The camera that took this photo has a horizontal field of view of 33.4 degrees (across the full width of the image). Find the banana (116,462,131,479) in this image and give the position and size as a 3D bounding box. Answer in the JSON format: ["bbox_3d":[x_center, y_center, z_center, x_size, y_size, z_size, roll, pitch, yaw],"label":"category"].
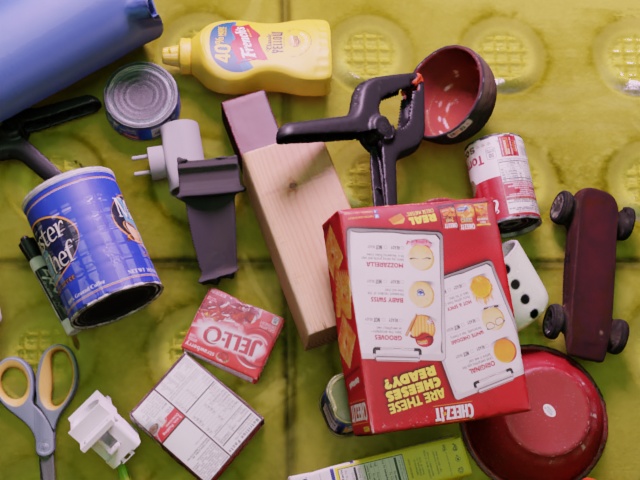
[{"bbox_3d":[-0.234,0.317,1.052,0.070,0.037,0.197,32,70,24],"label":"banana"}]

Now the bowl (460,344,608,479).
[{"bbox_3d":[0.230,0.183,1.115,0.162,0.055,0.162,1,73,-4],"label":"bowl"}]

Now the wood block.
[{"bbox_3d":[-0.007,0.001,1.138,0.090,0.090,0.206,-18,75,-8],"label":"wood block"}]

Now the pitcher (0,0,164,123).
[{"bbox_3d":[-0.307,-0.224,1.161,0.242,0.149,0.145,-36,88,-20],"label":"pitcher"}]

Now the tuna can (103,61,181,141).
[{"bbox_3d":[-0.201,-0.157,1.204,0.086,0.034,0.086,1,72,-4],"label":"tuna can"}]

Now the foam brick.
[{"bbox_3d":[-0.074,-0.117,1.191,0.051,0.053,0.078,-18,73,-9],"label":"foam brick"}]

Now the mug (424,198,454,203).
[{"bbox_3d":[0.132,0.005,1.144,0.117,0.082,0.093,-5,86,-13],"label":"mug"}]

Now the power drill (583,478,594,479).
[{"bbox_3d":[0.226,0.326,1.069,0.187,0.057,0.184,-38,82,-11],"label":"power drill"}]

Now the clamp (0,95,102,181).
[{"bbox_3d":[-0.329,-0.127,1.184,0.171,0.039,0.120,19,61,4],"label":"clamp"}]

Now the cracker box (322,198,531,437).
[{"bbox_3d":[0.100,0.073,1.037,0.164,0.072,0.214,-5,79,-16],"label":"cracker box"}]

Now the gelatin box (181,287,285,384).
[{"bbox_3d":[-0.092,0.101,1.131,0.089,0.030,0.073,24,72,4],"label":"gelatin box"}]

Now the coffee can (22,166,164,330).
[{"bbox_3d":[-0.237,0.008,1.113,0.102,0.103,0.140,-23,76,-11],"label":"coffee can"}]

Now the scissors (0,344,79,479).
[{"bbox_3d":[-0.299,0.203,1.093,0.096,0.016,0.201,8,72,0],"label":"scissors"}]

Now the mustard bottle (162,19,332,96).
[{"bbox_3d":[-0.083,-0.208,1.214,0.191,0.058,0.096,0,57,-3],"label":"mustard bottle"}]

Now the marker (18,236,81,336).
[{"bbox_3d":[-0.289,0.047,1.141,0.020,0.020,0.121,-29,76,-12],"label":"marker"}]

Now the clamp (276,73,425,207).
[{"bbox_3d":[0.063,-0.103,1.137,0.164,0.036,0.209,50,52,-8],"label":"clamp"}]

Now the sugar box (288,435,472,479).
[{"bbox_3d":[0.056,0.239,1.065,0.176,0.093,0.048,-15,74,-8],"label":"sugar box"}]

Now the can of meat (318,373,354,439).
[{"bbox_3d":[0.052,0.159,1.095,0.102,0.084,0.057,-21,75,-10],"label":"can of meat"}]

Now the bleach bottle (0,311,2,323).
[{"bbox_3d":[-0.386,0.139,1.085,0.102,0.068,0.251,4,70,-1],"label":"bleach bottle"}]

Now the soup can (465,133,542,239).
[{"bbox_3d":[0.202,-0.060,1.183,0.068,0.068,0.102,-7,73,-6],"label":"soup can"}]

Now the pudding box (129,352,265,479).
[{"bbox_3d":[-0.126,0.185,1.099,0.113,0.039,0.090,40,74,7],"label":"pudding box"}]
